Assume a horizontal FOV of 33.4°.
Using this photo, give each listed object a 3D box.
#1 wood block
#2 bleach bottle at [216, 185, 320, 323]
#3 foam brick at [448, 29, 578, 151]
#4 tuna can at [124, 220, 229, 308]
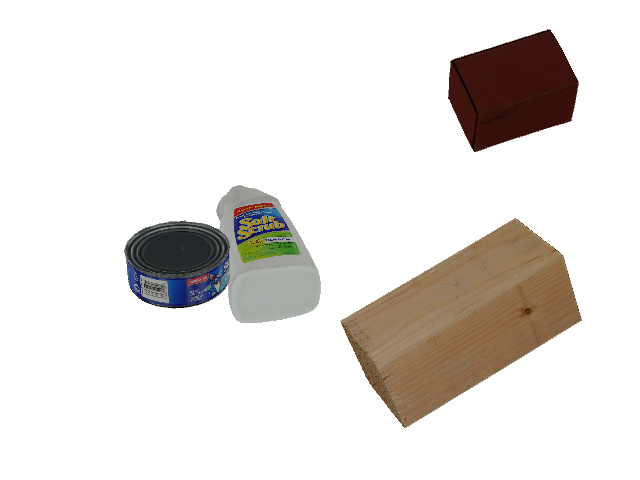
[{"bbox_3d":[0.138,0.079,1.044,0.206,0.091,0.090,-29,33,-8],"label":"wood block"},{"bbox_3d":[-0.077,0.001,1.225,0.102,0.068,0.251,-7,29,-14],"label":"bleach bottle"},{"bbox_3d":[0.138,-0.108,0.768,0.078,0.051,0.053,-17,-26,-4],"label":"foam brick"},{"bbox_3d":[-0.117,0.019,0.881,0.086,0.034,0.086,0,31,0],"label":"tuna can"}]
